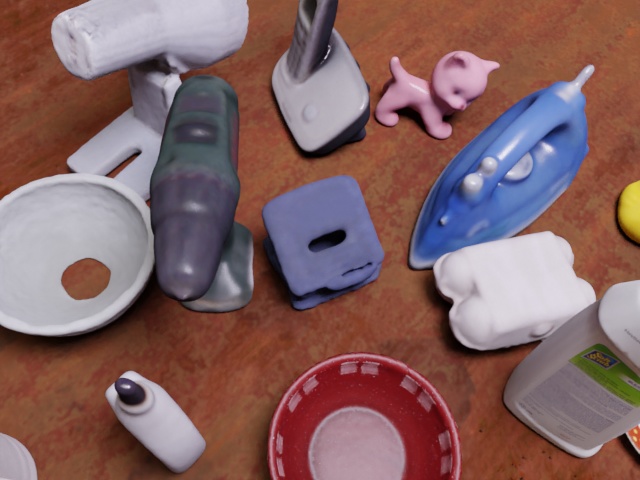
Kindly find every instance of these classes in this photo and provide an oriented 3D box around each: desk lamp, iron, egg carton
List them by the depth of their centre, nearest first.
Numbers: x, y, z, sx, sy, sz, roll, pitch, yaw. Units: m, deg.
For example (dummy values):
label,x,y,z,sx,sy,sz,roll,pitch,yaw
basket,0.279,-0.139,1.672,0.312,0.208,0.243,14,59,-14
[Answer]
label,x,y,z,sx,sy,sz,roll,pitch,yaw
egg carton,0.192,0.051,0.570,0.150,0.069,0.107,-11,62,-11
desk lamp,-0.171,-0.167,0.577,0.117,0.213,0.203,33,63,14
iron,0.194,-0.078,0.601,0.118,0.141,0.259,42,66,17

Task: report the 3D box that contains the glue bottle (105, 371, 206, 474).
label,x,y,z,sx,sy,sz,roll,pitch,yaw
glue bottle,-0.131,0.132,0.436,0.078,0.173,0.037,36,64,15

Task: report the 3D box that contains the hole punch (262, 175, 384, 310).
label,x,y,z,sx,sy,sz,roll,pitch,yaw
hole punch,0.005,0.002,0.569,0.109,0.091,0.101,-22,65,-16

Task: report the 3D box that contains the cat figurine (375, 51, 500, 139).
label,x,y,z,sx,sy,sz,roll,pitch,yaw
cat figurine,0.137,-0.184,0.669,0.127,0.118,0.067,13,60,2

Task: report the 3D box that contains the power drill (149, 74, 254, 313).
label,x,y,z,sx,sy,sz,roll,pitch,yaw
power drill,-0.099,-0.018,0.503,0.075,0.208,0.229,-1,61,-5

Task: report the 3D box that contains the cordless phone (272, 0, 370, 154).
label,x,y,z,sx,sy,sz,roll,pitch,yaw
cordless phone,0.005,-0.199,0.627,0.094,0.185,0.147,-19,64,-14

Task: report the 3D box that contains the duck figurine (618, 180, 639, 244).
label,x,y,z,sx,sy,sz,roll,pitch,yaw
duck figurine,0.386,-0.048,0.634,0.077,0.086,0.105,35,64,14

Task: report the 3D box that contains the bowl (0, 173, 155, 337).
label,x,y,z,sx,sy,sz,roll,pitch,yaw
bowl,-0.233,0.023,0.545,0.167,0.075,0.167,2,61,-4

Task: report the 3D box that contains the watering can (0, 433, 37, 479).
label,x,y,z,sx,sy,sz,roll,pitch,yaw
watering can,-0.286,0.168,0.391,0.173,0.194,0.101,-13,62,-12
